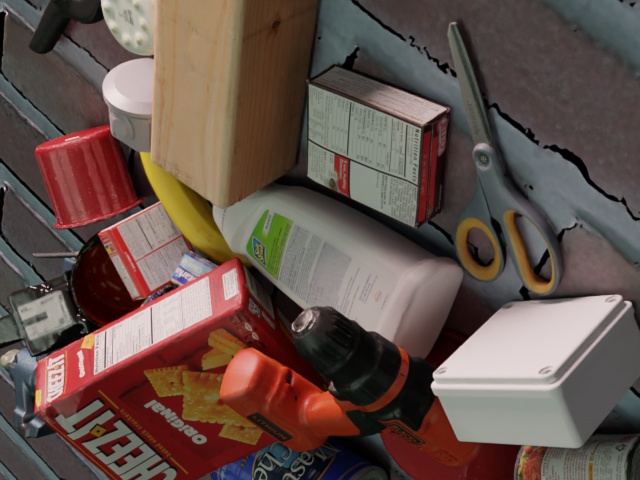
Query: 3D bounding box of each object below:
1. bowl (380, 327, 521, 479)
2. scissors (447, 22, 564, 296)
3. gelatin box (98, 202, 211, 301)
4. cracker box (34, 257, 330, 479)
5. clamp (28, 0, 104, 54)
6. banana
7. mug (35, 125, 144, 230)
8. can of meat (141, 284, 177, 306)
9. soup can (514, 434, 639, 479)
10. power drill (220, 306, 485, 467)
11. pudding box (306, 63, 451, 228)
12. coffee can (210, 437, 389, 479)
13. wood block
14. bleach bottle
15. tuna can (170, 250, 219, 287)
[{"bbox_3d":[0.099,0.153,0.880,0.162,0.055,0.162,27,132,33],"label":"bowl"},{"bbox_3d":[0.109,-0.048,0.762,0.096,0.016,0.202,-21,99,50],"label":"scissors"},{"bbox_3d":[-0.156,0.006,1.018,0.030,0.089,0.073,-16,103,52],"label":"gelatin box"},{"bbox_3d":[-0.117,0.132,0.947,0.214,0.072,0.164,-28,127,12],"label":"cracker box"},{"bbox_3d":[-0.240,-0.244,0.977,0.172,0.039,0.120,-9,114,44],"label":"clamp"},{"bbox_3d":[-0.117,-0.040,0.993,0.198,0.037,0.070,50,122,6],"label":"banana"},{"bbox_3d":[-0.232,-0.066,1.062,0.117,0.093,0.081,-127,20,-75],"label":"mug"},{"bbox_3d":[-0.120,0.093,1.031,0.102,0.057,0.084,44,171,-27],"label":"can of meat"},{"bbox_3d":[0.202,0.174,0.775,0.102,0.068,0.068,-14,105,50],"label":"soup can"},{"bbox_3d":[0.007,0.113,0.807,0.184,0.057,0.188,40,151,-27],"label":"power drill"},{"bbox_3d":[0.041,-0.071,0.801,0.114,0.039,0.090,26,132,30],"label":"pudding box"},{"bbox_3d":[-0.020,0.229,1.018,0.140,0.102,0.103,27,133,32],"label":"coffee can"},{"bbox_3d":[-0.067,-0.140,0.824,0.090,0.090,0.206,34,136,25],"label":"wood block"},{"bbox_3d":[-0.006,0.001,0.879,0.251,0.067,0.103,36,120,31],"label":"bleach bottle"},{"bbox_3d":[-0.094,0.044,0.988,0.086,0.034,0.086,29,176,2],"label":"tuna can"}]
